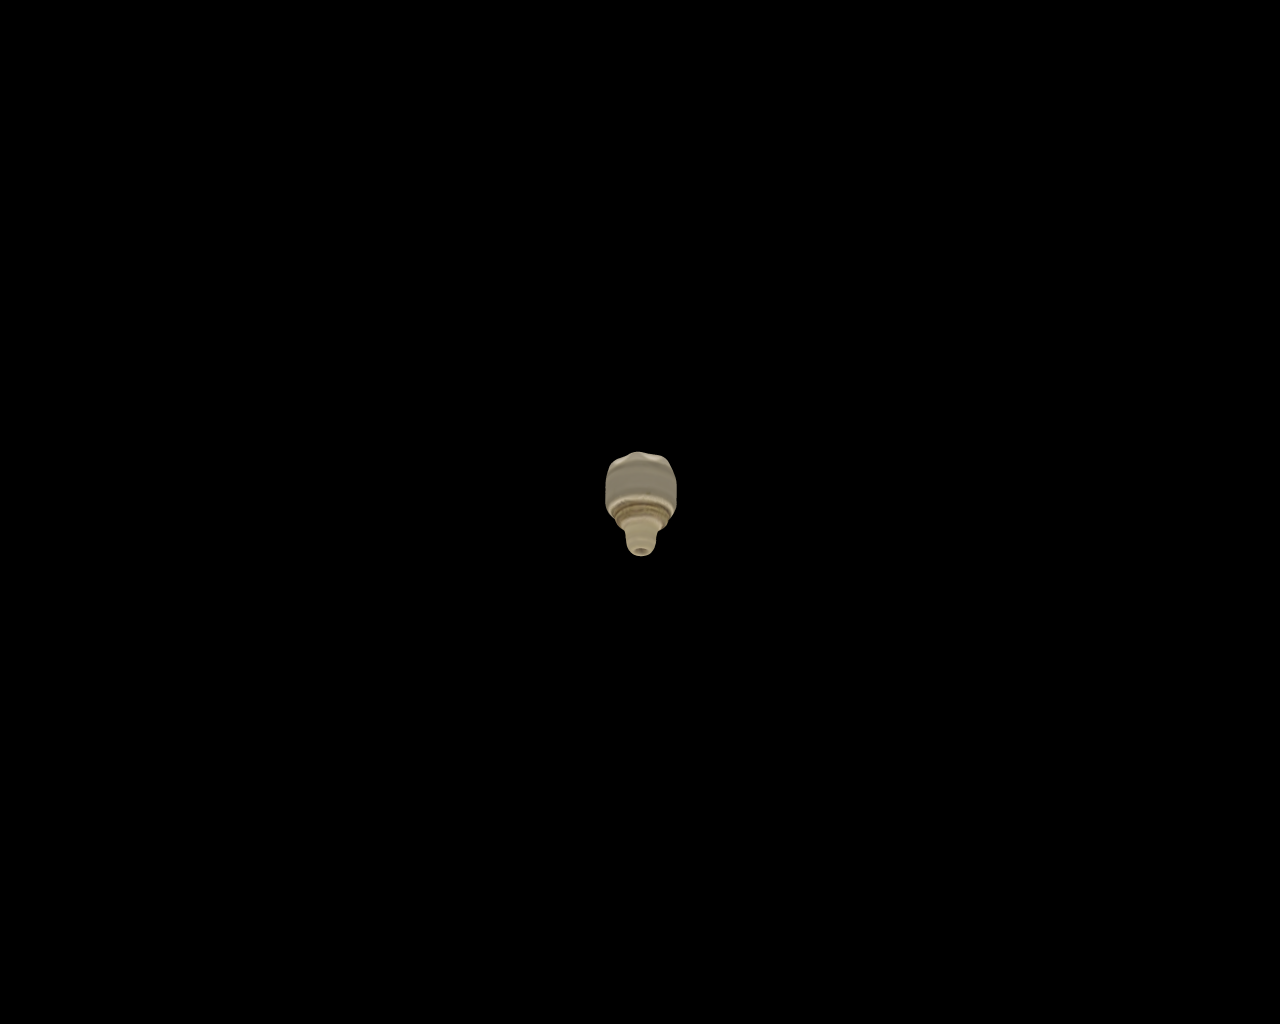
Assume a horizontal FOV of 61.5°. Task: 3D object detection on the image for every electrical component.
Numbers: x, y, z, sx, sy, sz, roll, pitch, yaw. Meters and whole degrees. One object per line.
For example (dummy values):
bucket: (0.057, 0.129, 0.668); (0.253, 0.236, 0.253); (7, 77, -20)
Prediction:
electrical component: (0.001, -0.003, 0.650); (0.043, 0.062, 0.043); (0, -29, 0)
